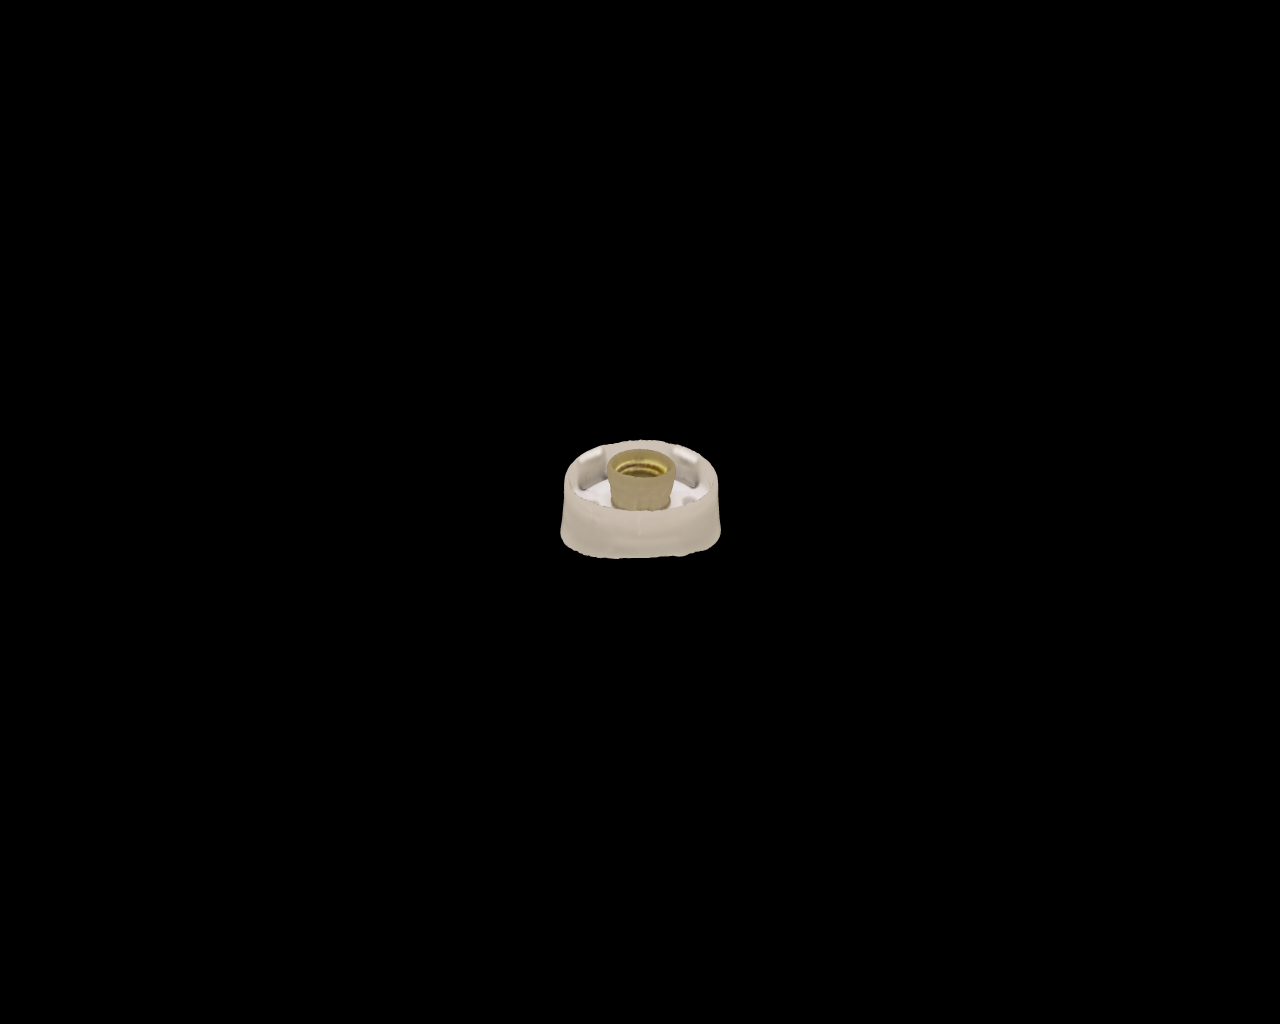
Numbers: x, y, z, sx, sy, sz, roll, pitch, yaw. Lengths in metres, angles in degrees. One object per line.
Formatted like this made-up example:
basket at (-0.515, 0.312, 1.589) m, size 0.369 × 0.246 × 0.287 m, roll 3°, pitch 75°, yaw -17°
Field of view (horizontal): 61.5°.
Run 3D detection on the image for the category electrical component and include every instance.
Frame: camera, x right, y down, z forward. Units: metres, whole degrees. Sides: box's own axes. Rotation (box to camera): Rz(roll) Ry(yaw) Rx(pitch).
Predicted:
electrical component at (0.001, -0.003, 0.650) m, size 0.099 × 0.064 × 0.099 m, roll 0°, pitch 31°, yaw 0°
